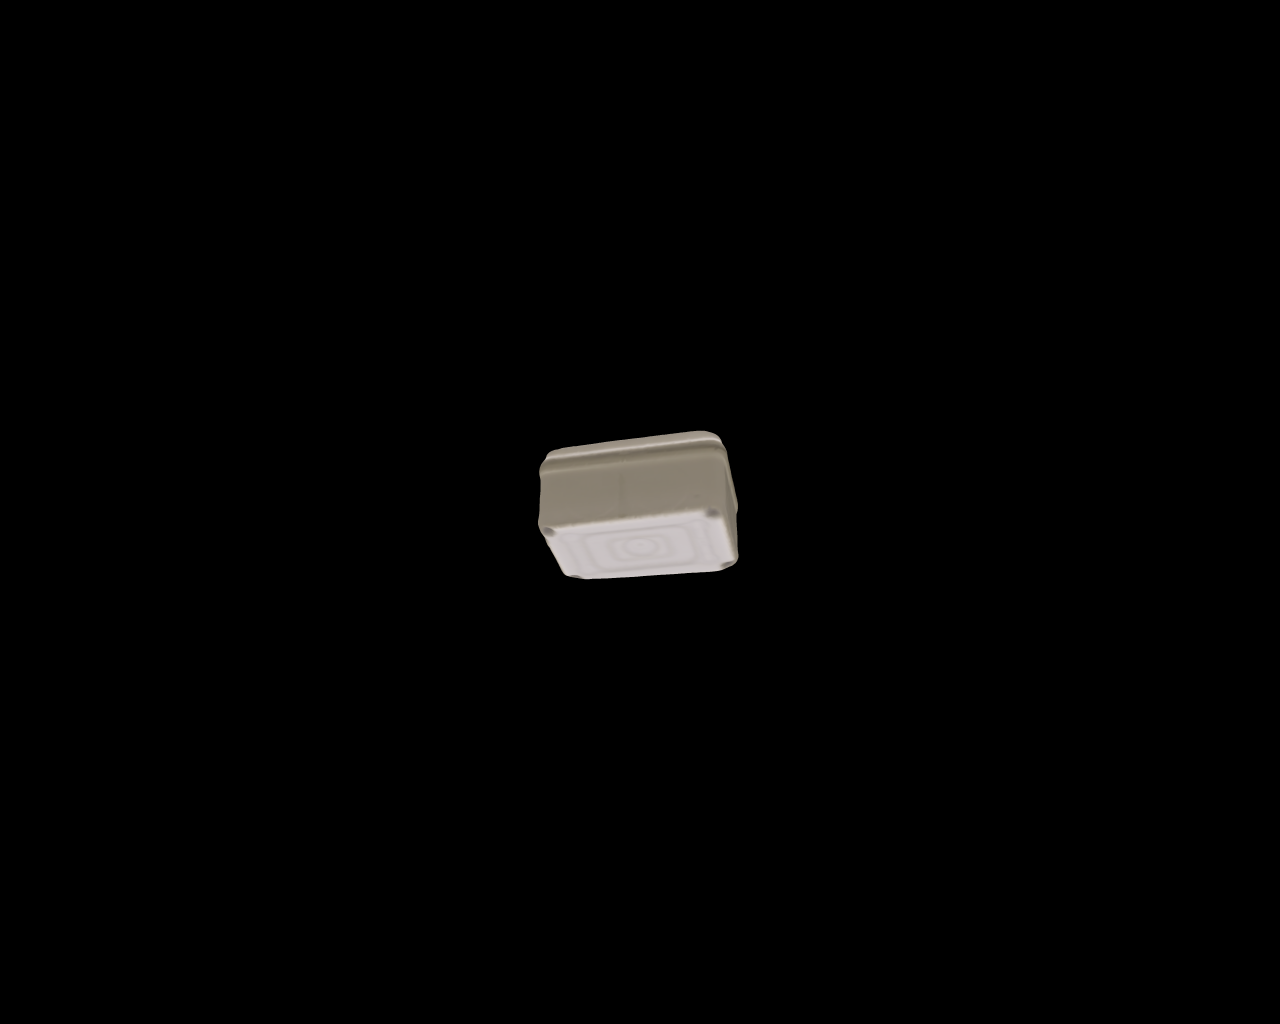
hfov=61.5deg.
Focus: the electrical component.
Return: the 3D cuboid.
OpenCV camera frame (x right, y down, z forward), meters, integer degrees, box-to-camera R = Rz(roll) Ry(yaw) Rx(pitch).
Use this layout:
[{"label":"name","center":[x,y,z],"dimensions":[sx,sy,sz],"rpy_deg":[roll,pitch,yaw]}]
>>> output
[{"label":"electrical component","center":[0.001,-0.003,0.650],"dimensions":[0.113,0.057,0.078],"rpy_deg":[-6,-32,9]}]
